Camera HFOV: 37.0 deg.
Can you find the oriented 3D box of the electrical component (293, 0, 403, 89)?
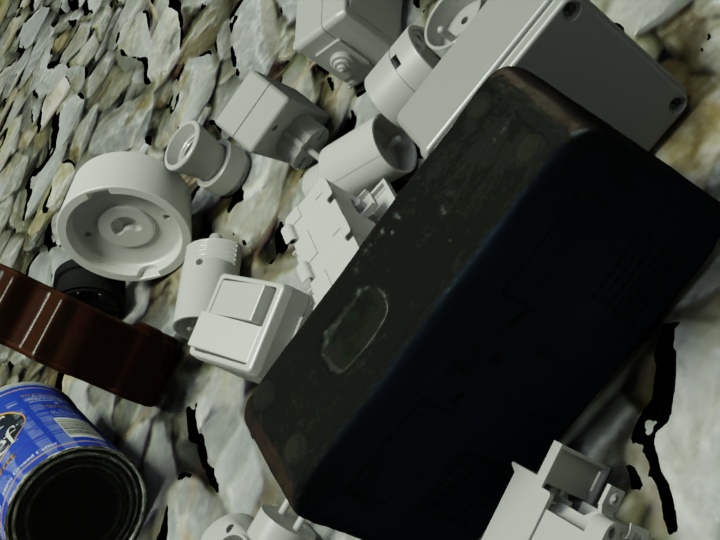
[{"bbox_3d":[-0.006,-0.185,0.790,0.061,0.062,0.096,-28,47,37],"label":"electrical component"}]

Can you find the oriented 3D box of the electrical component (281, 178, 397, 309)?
[{"bbox_3d":[0.000,0.000,0.659,0.078,0.063,0.121,-47,38,18],"label":"electrical component"}]

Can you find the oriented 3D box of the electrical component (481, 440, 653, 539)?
[{"bbox_3d":[0.092,0.124,0.484,0.064,0.042,0.081,24,86,52],"label":"electrical component"}]

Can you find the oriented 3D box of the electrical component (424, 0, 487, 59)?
[{"bbox_3d":[0.076,-0.143,0.650,0.044,0.077,0.079,-40,40,26],"label":"electrical component"}]

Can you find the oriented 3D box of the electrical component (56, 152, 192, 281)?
[{"bbox_3d":[-0.190,-0.049,0.887,0.108,0.108,0.060,-35,37,31],"label":"electrical component"}]

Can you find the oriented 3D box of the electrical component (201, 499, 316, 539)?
[{"bbox_3d":[-0.052,0.164,0.628,0.077,0.044,0.079,31,92,54],"label":"electrical component"}]

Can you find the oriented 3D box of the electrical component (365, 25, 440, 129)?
[{"bbox_3d":[0.036,-0.124,0.707,0.047,0.055,0.055,-43,40,29],"label":"electrical component"}]

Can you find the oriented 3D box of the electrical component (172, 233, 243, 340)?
[{"bbox_3d":[-0.113,0.009,0.805,0.043,0.043,0.081,-24,49,39],"label":"electrical component"}]

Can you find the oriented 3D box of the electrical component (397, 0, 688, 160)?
[{"bbox_3d":[0.095,-0.084,0.563,0.108,0.109,0.056,-51,35,14],"label":"electrical component"}]

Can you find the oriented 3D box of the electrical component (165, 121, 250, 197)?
[{"bbox_3d":[-0.124,-0.089,0.873,0.045,0.055,0.045,-29,47,36],"label":"electrical component"}]

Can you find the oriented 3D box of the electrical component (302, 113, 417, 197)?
[{"bbox_3d":[-0.006,-0.069,0.728,0.081,0.043,0.043,-27,48,38],"label":"electrical component"}]

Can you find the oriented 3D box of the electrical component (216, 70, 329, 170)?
[{"bbox_3d":[-0.049,-0.098,0.782,0.076,0.083,0.047,40,101,15],"label":"electrical component"}]

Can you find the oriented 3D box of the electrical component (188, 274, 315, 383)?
[{"bbox_3d":[-0.062,0.042,0.707,0.096,0.061,0.061,8,73,52],"label":"electrical component"}]
